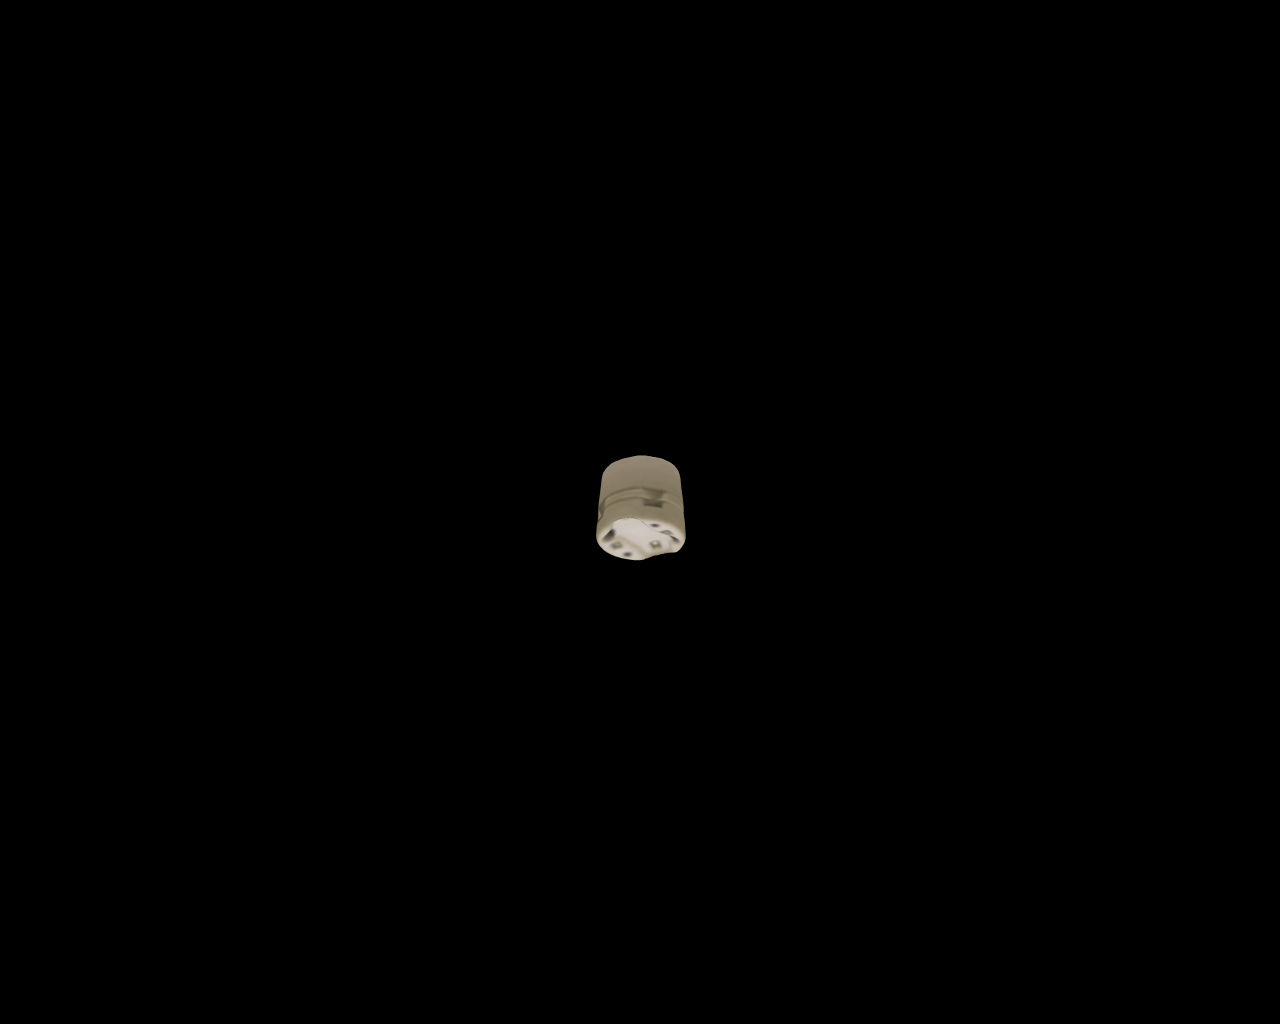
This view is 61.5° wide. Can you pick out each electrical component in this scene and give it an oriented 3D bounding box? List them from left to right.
[{"bbox_3d":[0.001,-0.003,0.650,0.055,0.047,0.055,0,-31,0],"label":"electrical component"}]
